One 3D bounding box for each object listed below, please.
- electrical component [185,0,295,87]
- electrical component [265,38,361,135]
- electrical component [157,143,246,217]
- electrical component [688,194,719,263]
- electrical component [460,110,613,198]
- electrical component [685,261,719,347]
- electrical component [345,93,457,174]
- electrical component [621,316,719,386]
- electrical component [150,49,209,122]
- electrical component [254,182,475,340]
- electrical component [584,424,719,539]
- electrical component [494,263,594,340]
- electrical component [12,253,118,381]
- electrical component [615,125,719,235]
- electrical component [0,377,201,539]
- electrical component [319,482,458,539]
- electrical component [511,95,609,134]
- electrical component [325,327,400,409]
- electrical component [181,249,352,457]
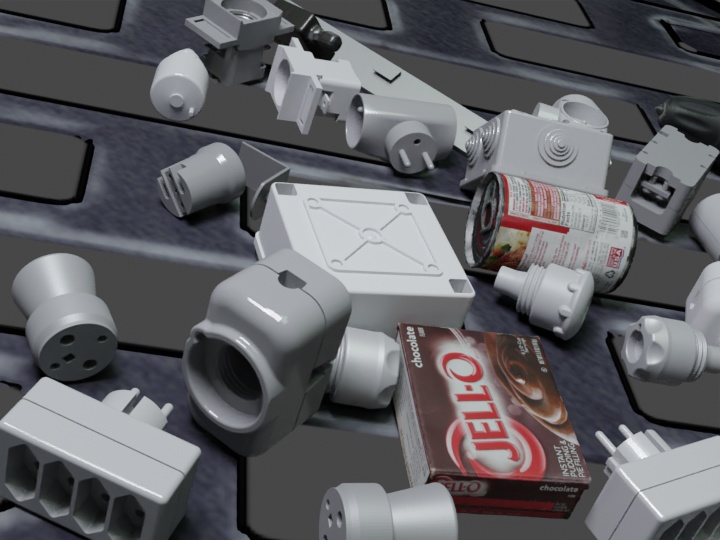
[{"bbox_3d":[-0.097,-0.184,0.859,0.042,0.063,0.081,38,41,27],"label":"electrical component"},{"bbox_3d":[-0.036,-0.145,0.855,0.064,0.042,0.081,4,38,-23],"label":"electrical component"},{"bbox_3d":[-0.105,-0.058,0.709,0.040,0.040,0.046,37,44,24],"label":"electrical component"},{"bbox_3d":[0.293,-0.019,0.833,0.043,0.043,0.081,4,38,-20],"label":"electrical component"},{"bbox_3d":[0.131,-0.080,0.799,0.100,0.048,0.100,12,-5,-10],"label":"electrical component"},{"bbox_3d":[0.273,0.042,0.732,0.095,0.053,0.059,22,35,4],"label":"electrical component"},{"bbox_3d":[0.036,-0.100,0.824,0.077,0.044,0.079,4,38,-20],"label":"electrical component"},{"bbox_3d":[0.205,0.054,0.695,0.062,0.043,0.043,10,36,-14],"label":"electrical component"},{"bbox_3d":[-0.134,-0.144,0.809,0.040,0.040,0.078,12,36,-10],"label":"electrical component"},{"bbox_3d":[0.000,0.000,0.662,0.109,0.056,0.108,3,38,-21],"label":"electrical component"},{"bbox_3d":[0.160,0.114,0.590,0.083,0.047,0.075,-8,42,-32],"label":"electrical component"},{"bbox_3d":[0.120,0.016,0.708,0.062,0.048,0.048,20,34,15],"label":"electrical component"},{"bbox_3d":[-0.155,0.025,0.568,0.045,0.045,0.055,-5,42,-30],"label":"electrical component"},{"bbox_3d":[0.246,-0.070,0.870,0.050,0.055,0.089,31,37,16],"label":"electrical component"},{"bbox_3d":[-0.115,0.082,0.506,0.083,0.047,0.075,23,35,7],"label":"electrical component"},{"bbox_3d":[0.013,0.124,0.511,0.055,0.045,0.045,4,38,-20],"label":"electrical component"},{"bbox_3d":[0.165,-0.118,0.907,0.079,0.044,0.077,17,35,-2],"label":"electrical component"},{"bbox_3d":[-0.011,0.052,0.598,0.062,0.043,0.043,11,36,-10],"label":"electrical component"},{"bbox_3d":[-0.050,0.044,0.545,0.054,0.095,0.059,33,38,20],"label":"electrical component"}]
